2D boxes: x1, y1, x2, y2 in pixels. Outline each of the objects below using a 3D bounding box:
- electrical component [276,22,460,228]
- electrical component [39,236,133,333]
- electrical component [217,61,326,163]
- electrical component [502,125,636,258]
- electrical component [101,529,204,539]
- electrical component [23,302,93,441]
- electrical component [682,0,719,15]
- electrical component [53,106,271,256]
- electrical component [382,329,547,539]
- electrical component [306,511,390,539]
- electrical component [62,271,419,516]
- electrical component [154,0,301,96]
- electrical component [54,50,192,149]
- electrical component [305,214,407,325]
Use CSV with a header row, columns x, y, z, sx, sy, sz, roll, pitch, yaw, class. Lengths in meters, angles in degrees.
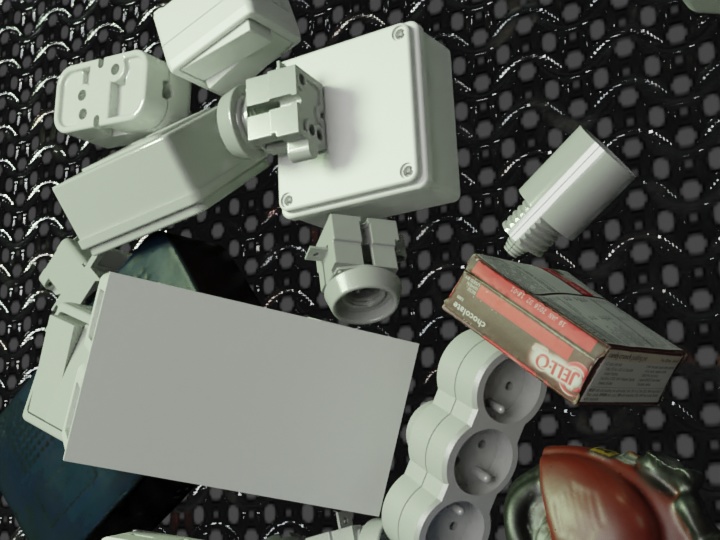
x,y,z,sx,sy,sz,roll,pitch,yaw,class
0.004,-0.090,0.695,0.109,0.056,0.108,-11,74,31,electrical component
-0.210,0.011,0.824,0.064,0.042,0.081,43,104,33,electrical component
-0.055,-0.096,0.672,0.055,0.048,0.066,-10,75,24,electrical component
0.114,-0.039,0.620,0.081,0.043,0.043,-47,59,16,electrical component
-0.128,0.251,0.692,0.089,0.062,0.150,5,83,14,electrical component
-0.170,0.075,0.684,0.062,0.061,0.096,19,90,35,electrical component
0.189,-0.173,0.566,0.059,0.095,0.053,13,88,35,electrical component
-0.135,-0.066,0.745,0.109,0.108,0.056,-19,104,29,electrical component
0.052,0.099,0.629,0.074,0.052,0.138,25,94,59,electrical component
0.003,0.177,0.648,0.055,0.048,0.066,-25,67,35,electrical component
-0.072,0.073,0.640,0.060,0.186,0.105,-175,98,-72,electrical component
-0.099,-0.168,0.775,0.096,0.062,0.061,-30,65,25,electrical component
-0.177,-0.127,0.820,0.095,0.059,0.053,-5,78,32,electrical component
0.000,0.000,0.670,0.048,0.066,0.055,117,152,-48,electrical component
